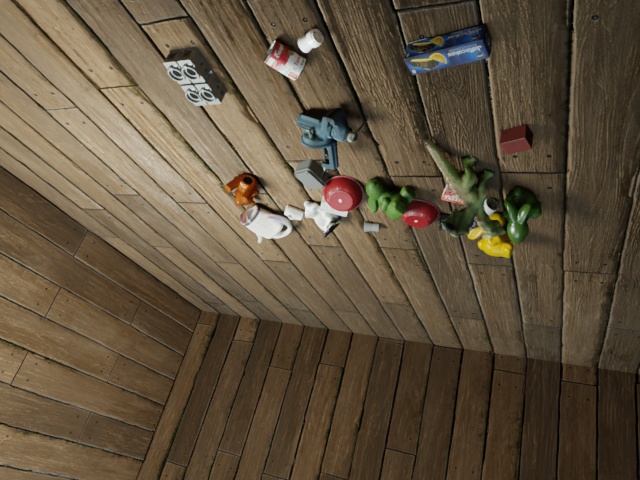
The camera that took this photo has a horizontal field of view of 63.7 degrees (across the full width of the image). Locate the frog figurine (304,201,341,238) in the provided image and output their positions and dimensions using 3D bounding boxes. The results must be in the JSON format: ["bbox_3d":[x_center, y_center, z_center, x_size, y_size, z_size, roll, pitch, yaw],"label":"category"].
[{"bbox_3d":[0.007,-0.108,2.145,0.161,0.123,0.135,50,168,15],"label":"frog figurine"}]

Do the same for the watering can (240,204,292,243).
[{"bbox_3d":[-0.271,-0.063,2.362,0.222,0.106,0.344,31,151,-25],"label":"watering can"}]

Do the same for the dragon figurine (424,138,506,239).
[{"bbox_3d":[0.450,-0.130,1.641,0.407,0.247,0.121,27,156,-25],"label":"dragon figurine"}]
